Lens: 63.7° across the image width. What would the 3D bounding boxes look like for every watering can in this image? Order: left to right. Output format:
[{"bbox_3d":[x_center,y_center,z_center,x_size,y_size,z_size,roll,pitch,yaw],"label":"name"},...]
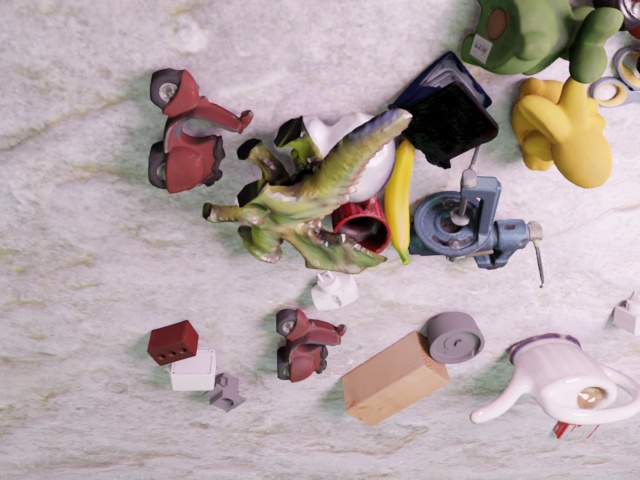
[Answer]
[{"bbox_3d":[0.440,0.278,1.014,0.348,0.228,0.102,-2,111,-2],"label":"watering can"}]

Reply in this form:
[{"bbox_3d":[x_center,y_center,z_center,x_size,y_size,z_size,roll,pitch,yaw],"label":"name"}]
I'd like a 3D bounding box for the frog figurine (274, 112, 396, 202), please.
[{"bbox_3d":[0.020,-0.122,0.716,0.159,0.125,0.135,8,148,-27],"label":"frog figurine"}]

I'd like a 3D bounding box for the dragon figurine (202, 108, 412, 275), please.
[{"bbox_3d":[0.002,-0.035,0.702,0.408,0.125,0.239,-9,141,43],"label":"dragon figurine"}]
